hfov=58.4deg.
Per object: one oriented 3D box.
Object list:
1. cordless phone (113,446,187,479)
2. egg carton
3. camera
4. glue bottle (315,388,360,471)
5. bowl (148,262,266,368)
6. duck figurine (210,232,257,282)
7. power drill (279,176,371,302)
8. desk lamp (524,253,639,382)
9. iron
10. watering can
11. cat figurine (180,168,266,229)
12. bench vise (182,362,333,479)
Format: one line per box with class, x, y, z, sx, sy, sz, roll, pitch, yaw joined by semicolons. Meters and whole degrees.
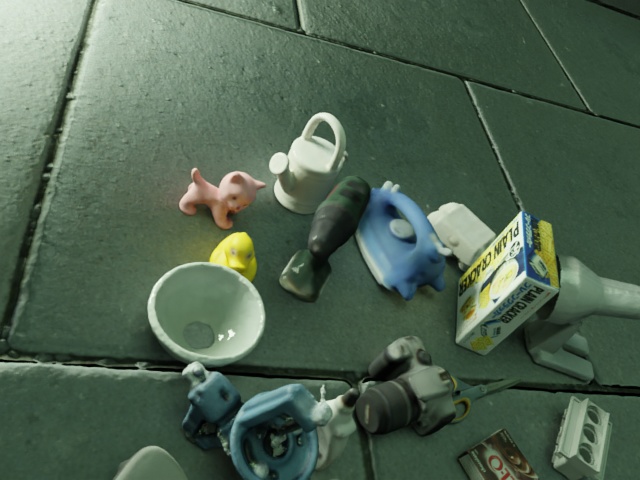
cordless phone;-0.190;0.279;0.596;0.094;0.185;0.148;28;45;-1
egg carton;0.287;-0.007;1.165;0.150;0.069;0.107;45;47;15
camera;0.121;0.223;0.859;0.137;0.100;0.143;-9;56;-32
glue bottle;0.014;0.236;0.744;0.037;0.173;0.078;-24;65;-39
bowl;-0.167;0.118;0.826;0.168;0.074;0.167;14;47;-15
duck figurine;-0.132;0.023;0.919;0.078;0.086;0.104;13;47;-16
power drill;0.008;0.003;0.919;0.075;0.208;0.230;29;45;0
desk lamp;0.457;0.133;1.026;0.203;0.213;0.118;21;45;-8
iron;0.146;-0.023;1.058;0.119;0.141;0.258;-11;57;-33
watering can;-0.013;-0.142;1.045;0.101;0.194;0.173;36;45;7
cat figurine;-0.163;-0.084;0.975;0.128;0.117;0.067;20;45;-9
bench vise;-0.080;0.218;0.679;0.207;0.219;0.121;26;45;-3
